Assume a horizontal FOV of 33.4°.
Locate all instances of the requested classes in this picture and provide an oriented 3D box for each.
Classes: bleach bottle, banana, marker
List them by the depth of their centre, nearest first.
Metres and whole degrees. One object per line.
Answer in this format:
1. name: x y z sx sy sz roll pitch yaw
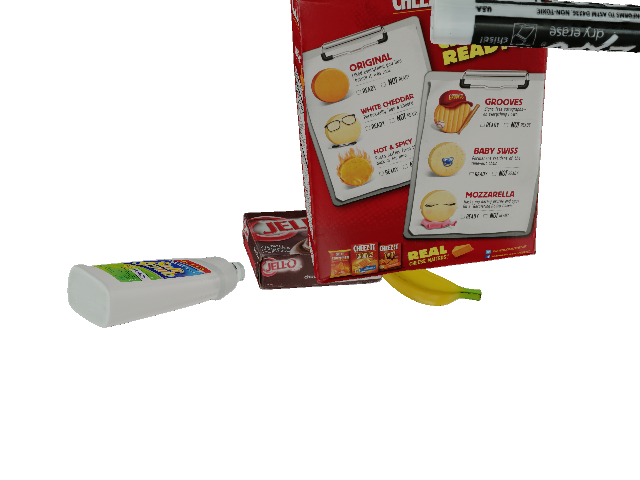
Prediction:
1. marker: 0.102 -0.081 0.403 0.121 0.020 0.020 3 0 2
2. banana: 0.096 0.029 1.195 0.069 0.037 0.198 3 23 -31
3. bleach bottle: -0.213 0.058 1.466 0.250 0.068 0.103 -10 26 -44

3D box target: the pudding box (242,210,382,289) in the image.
1. pudding box: -0.008 0.005 0.952 0.113 0.039 0.090 -1 27 -14

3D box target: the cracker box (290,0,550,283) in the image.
1. cracker box: 0.067 -0.084 0.737 0.164 0.214 0.072 -8 31 -6
